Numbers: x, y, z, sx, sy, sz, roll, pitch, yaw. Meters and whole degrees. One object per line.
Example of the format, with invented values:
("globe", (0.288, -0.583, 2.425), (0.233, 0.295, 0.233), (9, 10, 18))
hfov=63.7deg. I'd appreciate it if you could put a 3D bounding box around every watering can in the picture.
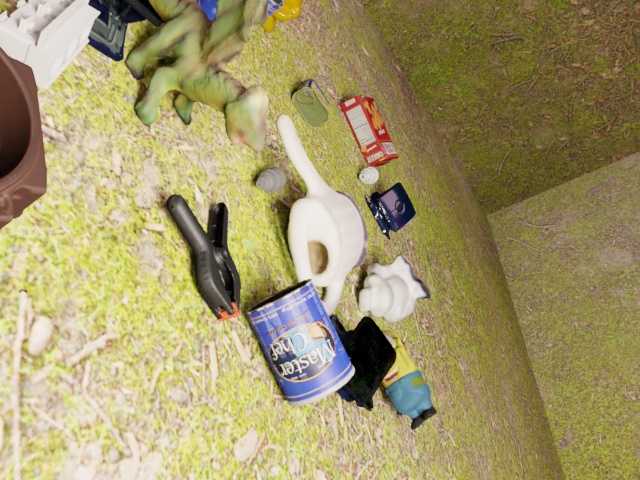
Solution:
("watering can", (0.003, -0.046, 0.913), (0.226, 0.104, 0.346), (-20, 103, -66))

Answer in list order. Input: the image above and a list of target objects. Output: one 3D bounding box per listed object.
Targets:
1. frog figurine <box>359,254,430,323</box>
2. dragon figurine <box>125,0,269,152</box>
("frog figurine", (0.137, 0.118, 1.105), (0.161, 0.122, 0.136), (-29, 105, -31))
("dragon figurine", (-0.156, -0.295, 0.719), (0.122, 0.240, 0.416), (13, 57, -56))
